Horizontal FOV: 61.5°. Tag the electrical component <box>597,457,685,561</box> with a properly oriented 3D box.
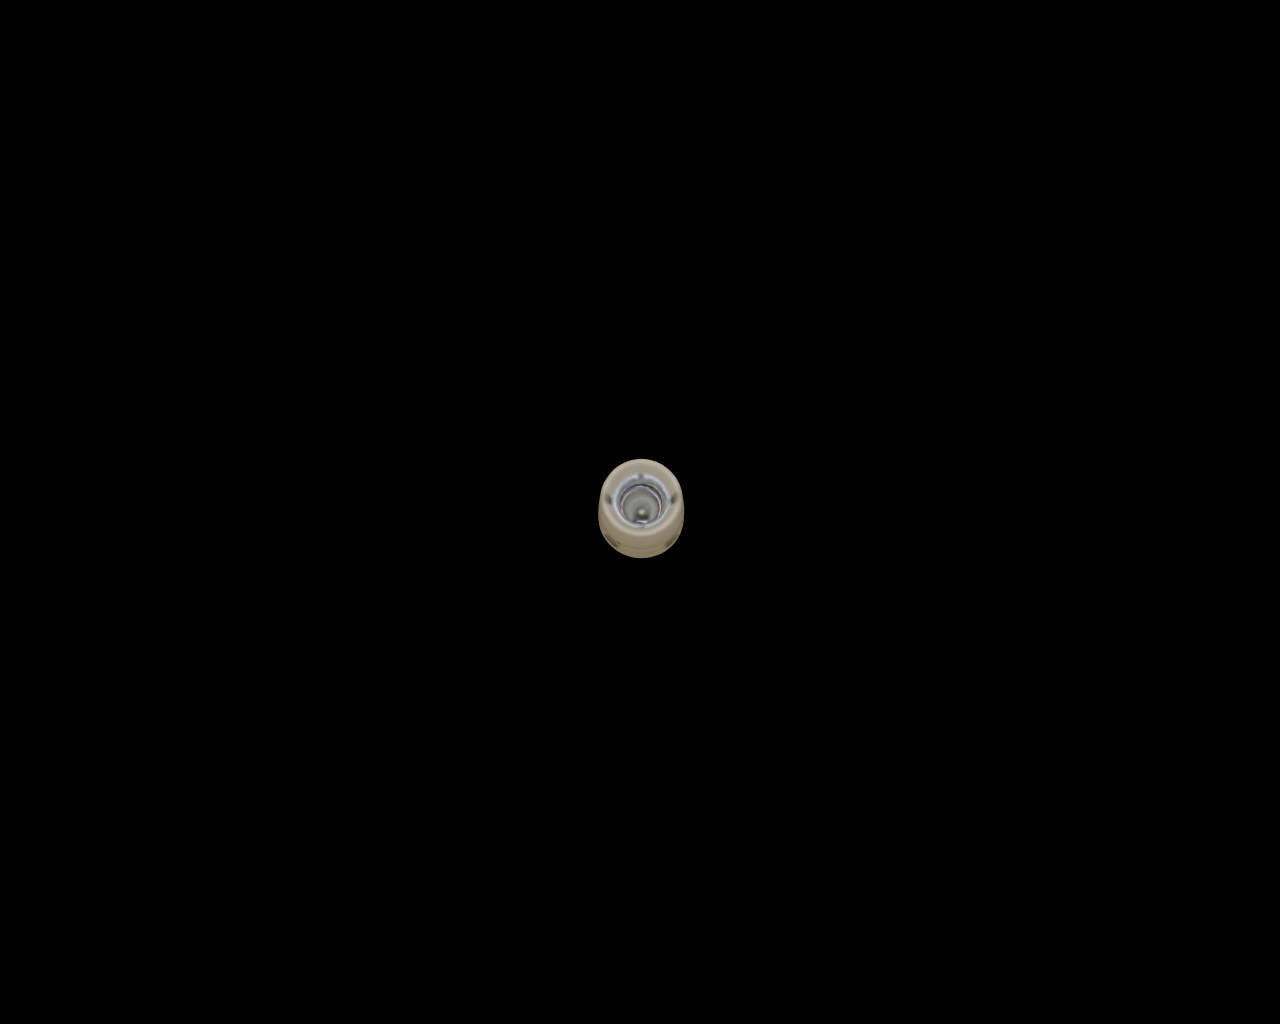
[{"bbox_3d":[0.001,-0.003,0.650,0.055,0.055,0.047,0,-16,0],"label":"electrical component"}]
